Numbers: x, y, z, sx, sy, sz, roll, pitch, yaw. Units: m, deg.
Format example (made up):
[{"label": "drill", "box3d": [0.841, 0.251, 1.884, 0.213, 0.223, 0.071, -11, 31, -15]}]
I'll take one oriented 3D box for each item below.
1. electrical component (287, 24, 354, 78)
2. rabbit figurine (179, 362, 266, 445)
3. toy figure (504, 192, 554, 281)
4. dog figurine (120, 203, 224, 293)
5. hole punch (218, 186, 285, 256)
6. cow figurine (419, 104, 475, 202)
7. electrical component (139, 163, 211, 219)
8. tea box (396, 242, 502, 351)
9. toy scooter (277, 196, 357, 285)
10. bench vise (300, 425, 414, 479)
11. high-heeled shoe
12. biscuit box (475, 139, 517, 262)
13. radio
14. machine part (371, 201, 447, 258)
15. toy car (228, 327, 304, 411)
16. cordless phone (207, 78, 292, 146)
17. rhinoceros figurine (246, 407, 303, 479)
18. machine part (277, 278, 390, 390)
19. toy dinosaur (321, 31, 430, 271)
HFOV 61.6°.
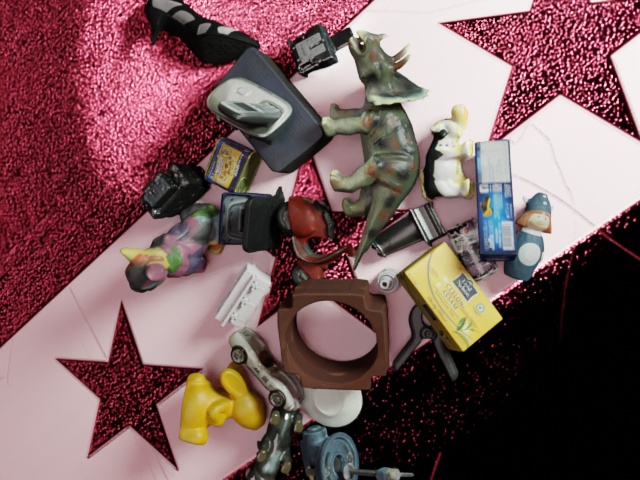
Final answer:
[{"label": "electrical component", "box3d": [0.005, -0.365, 1.019, 0.119, 0.048, 0.074, -17, 90, 20]}, {"label": "rabbit figurine", "box3d": [-0.194, 0.338, 1.121, 0.173, 0.122, 0.162, 10, 88, 3]}, {"label": "toy figure", "box3d": [0.365, -0.006, 0.928, 0.058, 0.064, 0.154, 32, 109, 59]}, {"label": "dog figurine", "box3d": [-0.287, 0.016, 1.054, 0.108, 0.219, 0.191, 42, 106, 7]}, {"label": "hole punch", "box3d": [-0.135, -0.038, 1.058, 0.092, 0.115, 0.142, 10, 100, 35]}, {"label": "cow figurine", "box3d": [0.224, -0.153, 0.957, 0.098, 0.068, 0.167, -1, 93, 24]}, {"label": "electrical component", "box3d": [-0.297, -0.098, 1.092, 0.115, 0.134, 0.058, -44, 81, 18]}, {"label": "tea box", "box3d": [0.226, 0.100, 0.950, 0.098, 0.068, 0.169, -37, 87, -11]}, {"label": "toy scooter", "box3d": [-0.002, -0.003, 1.036, 0.135, 0.075, 0.183, -12, 94, 19]}, {"label": "bench vise", "box3d": [0.049, 0.467, 1.023, 0.241, 0.128, 0.223, -16, 71, 36]}, {"label": "high-heeled shoe", "box3d": [-0.237, -0.442, 1.095, 0.249, 0.086, 0.145, 6, 64, 0]}, {"label": "biscuit box", "box3d": [0.297, -0.065, 0.913, 0.059, 0.062, 0.202, -2, 77, 17]}, {"label": "radio", "box3d": [-0.094, -0.246, 1.048, 0.131, 0.073, 0.229, -42, 80, 17]}, {"label": "machine part", "box3d": [0.160, -0.011, 1.002, 0.139, 0.039, 0.084, -25, 93, 17]}, {"label": "toy car", "box3d": [-0.108, 0.261, 1.089, 0.202, 0.073, 0.056, 45, 106, 11]}, {"label": "cordless phone", "box3d": [-0.146, -0.228, 0.931, 0.147, 0.184, 0.088, 32, 108, 14]}, {"label": "rhinoceros figurine", "box3d": [-0.097, 0.419, 1.085, 0.073, 0.112, 0.190, 20, 87, -13]}, {"label": "machine part", "box3d": [0.029, 0.175, 1.013, 0.201, 0.087, 0.201, -2, 109, 12]}, {"label": "toy dinosaur", "box3d": [0.114, -0.157, 0.968, 0.192, 0.131, 0.404, -9, 97, 19]}]
